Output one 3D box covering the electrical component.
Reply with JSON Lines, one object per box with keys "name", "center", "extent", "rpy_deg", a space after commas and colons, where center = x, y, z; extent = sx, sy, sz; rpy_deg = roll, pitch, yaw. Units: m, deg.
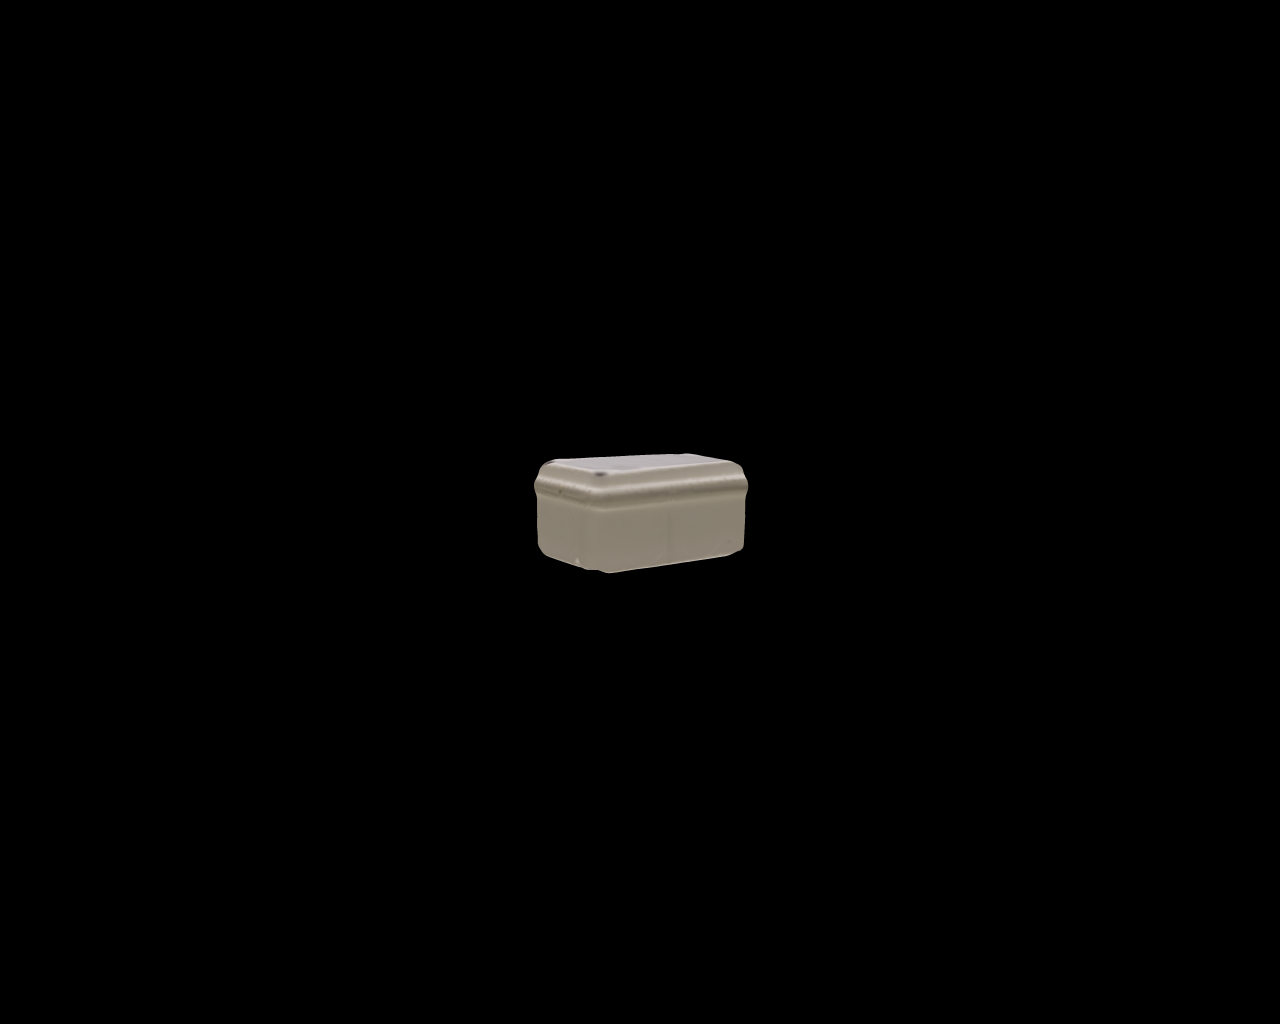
{"name": "electrical component", "center": [0.001, -0.003, 0.650], "extent": [0.113, 0.057, 0.078], "rpy_deg": [-6, 11, -32]}
